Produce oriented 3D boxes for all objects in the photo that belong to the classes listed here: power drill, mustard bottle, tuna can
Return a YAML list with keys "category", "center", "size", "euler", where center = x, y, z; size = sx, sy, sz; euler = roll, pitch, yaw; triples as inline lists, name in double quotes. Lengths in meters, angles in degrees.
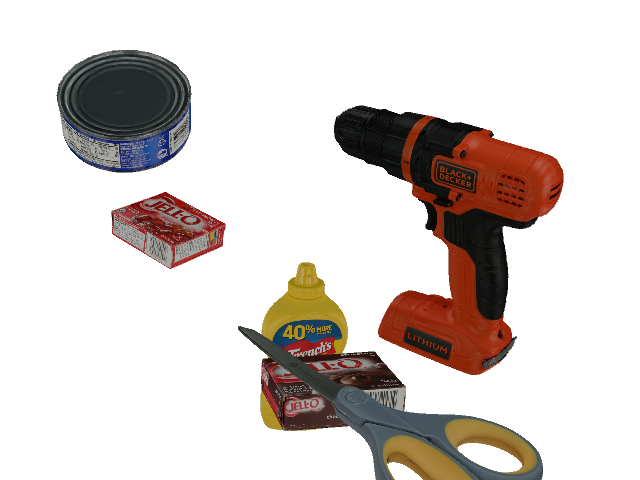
- category: "power drill"
  center: [0.086, -0.003, 0.811]
  size: [0.185, 0.188, 0.057]
  euler: [21, 36, 32]
- category: "mustard bottle"
  center: [-0.018, 0.117, 1.196]
  size: [0.096, 0.192, 0.058]
  euler: [-2, 19, -11]
- category: "tuna can"
  center: [-0.127, -0.085, 0.699]
  size: [0.086, 0.086, 0.034]
  euler: [0, -41, -5]

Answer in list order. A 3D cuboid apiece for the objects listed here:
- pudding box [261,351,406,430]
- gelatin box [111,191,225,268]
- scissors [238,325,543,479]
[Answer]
- category: "pudding box"
  center: [0.010, 0.133, 0.959]
  size: [0.113, 0.039, 0.090]
  euler: [0, 15, -15]
- category: "gelatin box"
  center: [-0.151, -0.012, 1.055]
  size: [0.089, 0.030, 0.073]
  euler: [28, 34, 31]
- category: "scissors"
  center: [0.039, 0.089, 0.573]
  size: [0.096, 0.016, 0.202]
  euler: [-8, 29, -27]
